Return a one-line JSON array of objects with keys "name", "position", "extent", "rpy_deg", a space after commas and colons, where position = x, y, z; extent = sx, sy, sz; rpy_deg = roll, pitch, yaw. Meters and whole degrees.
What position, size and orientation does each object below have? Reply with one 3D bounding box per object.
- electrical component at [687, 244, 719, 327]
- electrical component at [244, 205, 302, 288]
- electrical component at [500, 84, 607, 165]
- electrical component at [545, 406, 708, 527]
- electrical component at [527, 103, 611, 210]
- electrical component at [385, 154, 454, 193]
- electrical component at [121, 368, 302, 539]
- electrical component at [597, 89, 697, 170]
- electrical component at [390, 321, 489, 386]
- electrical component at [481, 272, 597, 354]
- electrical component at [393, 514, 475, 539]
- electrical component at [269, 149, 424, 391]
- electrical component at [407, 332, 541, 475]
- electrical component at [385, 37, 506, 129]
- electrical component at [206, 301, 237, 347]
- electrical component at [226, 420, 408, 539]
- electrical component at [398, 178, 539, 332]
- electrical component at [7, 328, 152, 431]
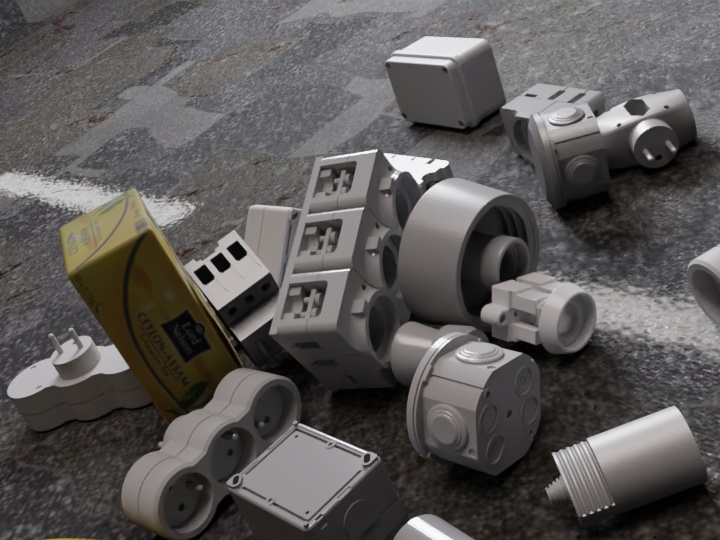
[{"name": "electrical component", "position": [0.266, 0.014, 0.635], "extent": [0.074, 0.052, 0.138], "rpy_deg": [-29, 29, -10]}, {"name": "electrical component", "position": [-0.061, -0.002, 0.878], "extent": [0.061, 0.096, 0.062], "rpy_deg": [8, -1, 45]}, {"name": "electrical component", "position": [0.173, -0.128, 0.959], "extent": [0.056, 0.050, 0.089], "rpy_deg": [-35, 30, -20]}, {"name": "electrical component", "position": [0.139, 0.108, 0.579], "extent": [0.081, 0.043, 0.043], "rpy_deg": [-22, 28, 4]}, {"name": "electrical component", "position": [0.168, -0.093, 0.872], "extent": [0.051, 0.080, 0.080], "rpy_deg": [-15, 28, 5]}, {"name": "electrical component", "position": [0.041, -0.062, 0.939], "extent": [0.050, 0.055, 0.089], "rpy_deg": [-39, 32, -27]}, {"name": "electrical component", "position": [-0.110, 0.121, 0.738], "extent": [0.074, 0.052, 0.138], "rpy_deg": [7, 41, 44]}, {"name": "electrical component", "position": [0.237, -0.108, 0.883], "extent": [0.077, 0.043, 0.079], "rpy_deg": [-20, 28, 7]}, {"name": "electrical component", "position": [0.055, 0.059, 0.729], "extent": [0.055, 0.045, 0.045], "rpy_deg": [2, 37, 39]}, {"name": "electrical component", "position": [0.124, 0.029, 0.722], "extent": [0.066, 0.048, 0.055], "rpy_deg": [-16, 21, -37]}, {"name": "electrical component", "position": [0.055, 0.161, 0.551], "extent": [0.043, 0.043, 0.081], "rpy_deg": [-36, 30, -23]}, {"name": "electrical component", "position": [0.000, 0.000, 0.773], "extent": [0.062, 0.089, 0.150], "rpy_deg": [-6, 56, 29]}, {"name": "electrical component", "position": [0.069, 0.080, 0.644], "extent": [0.051, 0.080, 0.080], "rpy_deg": [12, 43, 40]}, {"name": "electrical component", "position": [0.087, -0.194, 1.112], "extent": [0.057, 0.078, 0.113], "rpy_deg": [-34, 29, -25]}, {"name": "electrical component", "position": [-0.133, 0.038, 0.903], "extent": [0.080, 0.051, 0.080], "rpy_deg": [-18, 28, 10]}, {"name": "electrical component", "position": [-0.028, 0.138, 0.636], "extent": [0.062, 0.061, 0.096], "rpy_deg": [-40, 32, -28]}, {"name": "electrical component", "position": [0.085, -0.008, 0.761], "extent": [0.060, 0.108, 0.108], "rpy_deg": [15, 46, 41]}, {"name": "electrical component", "position": [-0.228, 0.079, 0.879], "extent": [0.138, 0.073, 0.052], "rpy_deg": [-15, 29, 16]}]
